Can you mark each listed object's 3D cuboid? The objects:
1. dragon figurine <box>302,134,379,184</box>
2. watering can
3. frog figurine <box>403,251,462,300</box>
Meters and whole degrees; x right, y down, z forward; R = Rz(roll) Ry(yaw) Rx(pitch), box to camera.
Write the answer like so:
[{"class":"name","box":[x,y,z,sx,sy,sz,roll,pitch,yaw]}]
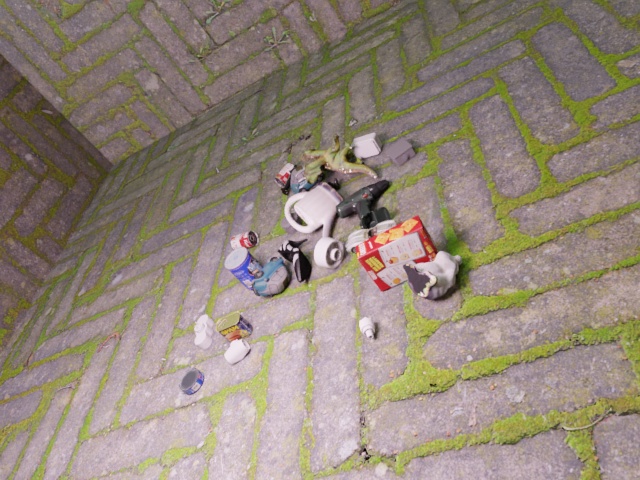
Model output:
[{"class":"dragon figurine","box":[0.048,-0.301,2.135,0.243,0.120,0.418,-35,41,-3]},{"class":"watering can","box":[0.006,-0.100,1.988,0.226,0.102,0.353,-40,49,-10]},{"class":"frog figurine","box":[0.333,0.099,1.480,0.161,0.122,0.137,-16,9,-37]}]
